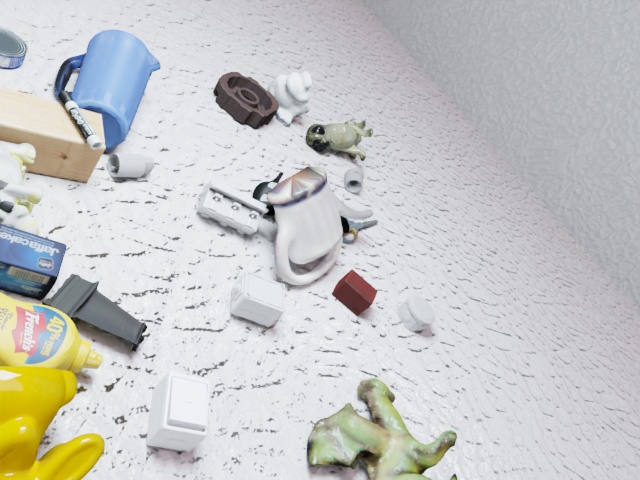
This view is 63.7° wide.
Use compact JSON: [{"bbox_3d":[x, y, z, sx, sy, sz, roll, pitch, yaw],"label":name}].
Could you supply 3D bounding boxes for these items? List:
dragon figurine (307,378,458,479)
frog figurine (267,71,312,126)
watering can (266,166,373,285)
[{"bbox_3d":[0.086,0.371,0.803,0.243,0.120,0.418,25,31,4],"label":"dragon figurine"},{"bbox_3d":[-0.077,-0.421,1.461,0.139,0.157,0.123,53,32,16],"label":"frog figurine"},{"bbox_3d":[0.003,-0.055,1.101,0.354,0.104,0.220,-43,125,-45],"label":"watering can"}]
